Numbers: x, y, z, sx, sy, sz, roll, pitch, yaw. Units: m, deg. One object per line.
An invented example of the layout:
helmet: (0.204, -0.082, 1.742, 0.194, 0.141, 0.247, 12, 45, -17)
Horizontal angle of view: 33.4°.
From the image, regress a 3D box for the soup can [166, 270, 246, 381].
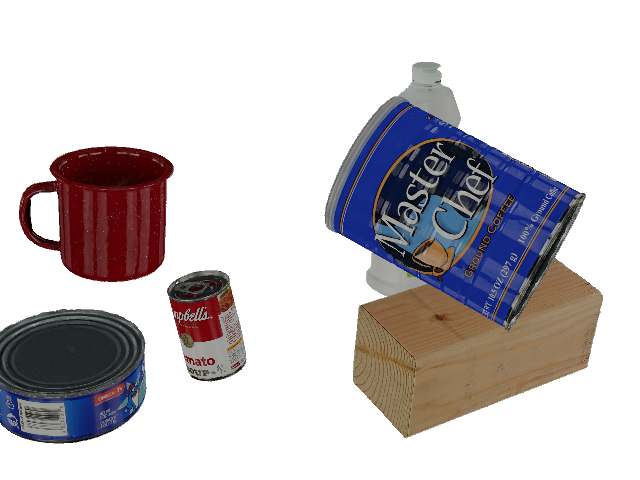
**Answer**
soup can: (-0.122, 0.092, 1.156, 0.068, 0.102, 0.068, -9, 24, 4)

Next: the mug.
mug: (-0.173, -0.019, 0.827, 0.117, 0.081, 0.093, -3, 25, -16)

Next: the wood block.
wood block: (0.141, 0.088, 0.965, 0.205, 0.090, 0.091, -15, 37, -26)

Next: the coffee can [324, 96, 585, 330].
coffee can: (0.088, -0.019, 0.710, 0.140, 0.103, 0.102, 30, 8, 14)

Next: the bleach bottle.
bleach bottle: (0.104, -0.068, 1.167, 0.102, 0.251, 0.068, -15, 27, -32)

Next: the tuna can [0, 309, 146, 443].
tuna can: (-0.139, 0.073, 0.587, 0.086, 0.034, 0.086, 1, 27, -1)
